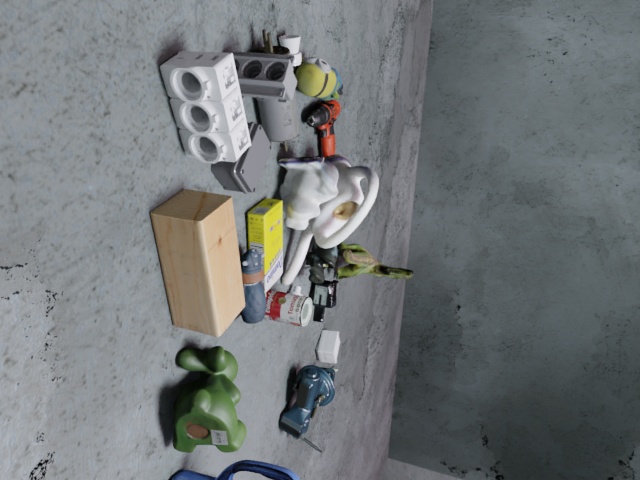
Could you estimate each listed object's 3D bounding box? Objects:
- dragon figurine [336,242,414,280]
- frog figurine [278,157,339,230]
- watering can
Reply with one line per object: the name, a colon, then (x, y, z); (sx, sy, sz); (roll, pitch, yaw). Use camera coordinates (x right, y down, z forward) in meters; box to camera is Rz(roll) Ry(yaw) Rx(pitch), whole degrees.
dragon figurine: (0.167, 0.074, 1.567); (0.408, 0.243, 0.123); (108, -10, -85)
frog figurine: (-0.025, -0.104, 1.137); (0.124, 0.137, 0.158); (-33, 121, -72)
watering can: (0.004, -0.062, 1.231); (0.343, 0.103, 0.230); (-43, -142, 25)
